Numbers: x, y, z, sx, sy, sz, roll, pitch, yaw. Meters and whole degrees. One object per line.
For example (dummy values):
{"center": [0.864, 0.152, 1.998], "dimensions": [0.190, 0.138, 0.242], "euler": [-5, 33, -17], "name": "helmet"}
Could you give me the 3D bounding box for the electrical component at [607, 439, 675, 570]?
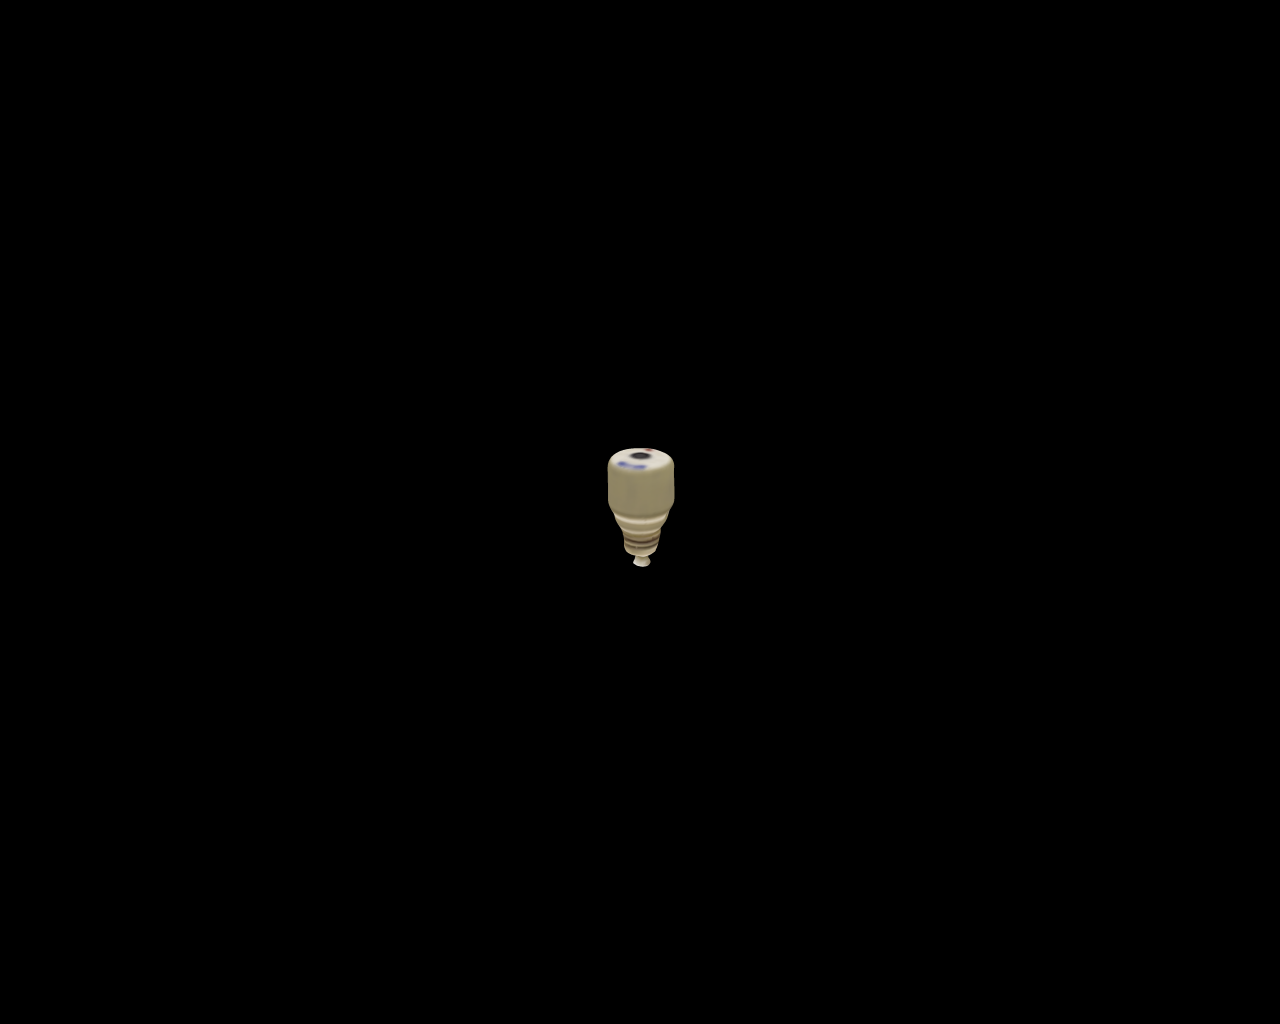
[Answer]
{"center": [0.001, -0.003, 0.650], "dimensions": [0.040, 0.078, 0.040], "euler": [0, 24, 0], "name": "electrical component"}
